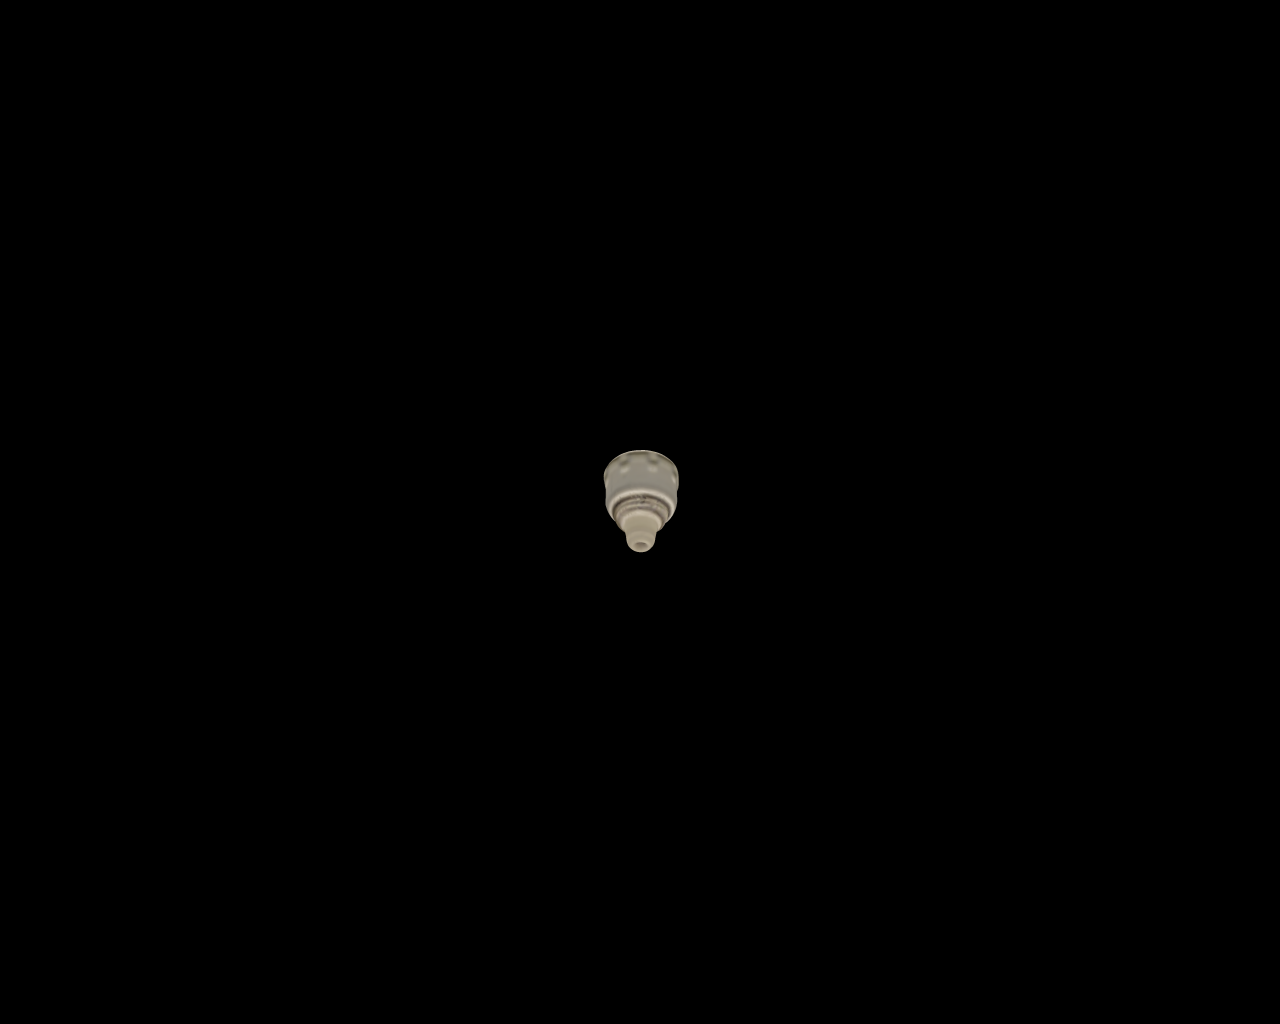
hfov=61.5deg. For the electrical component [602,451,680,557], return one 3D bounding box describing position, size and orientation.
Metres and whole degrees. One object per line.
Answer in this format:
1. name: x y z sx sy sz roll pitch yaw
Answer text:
1. electrical component: 0.001 -0.003 0.650 0.048 0.062 0.048 0 -39 0
